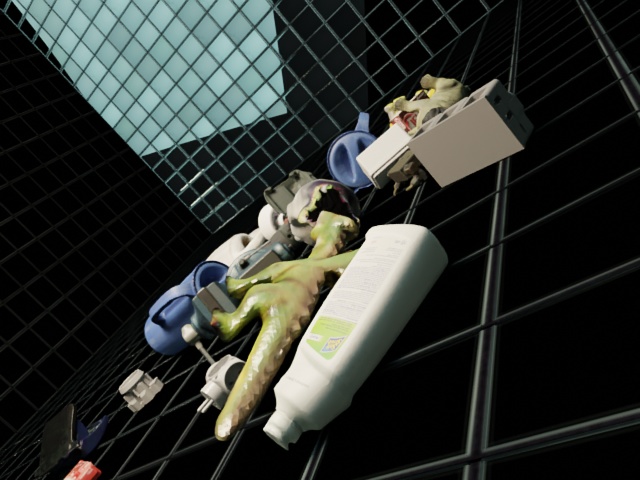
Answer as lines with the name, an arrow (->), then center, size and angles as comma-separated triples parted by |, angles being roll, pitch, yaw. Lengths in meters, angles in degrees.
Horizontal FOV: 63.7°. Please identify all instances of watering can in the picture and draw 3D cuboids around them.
watering can -> -0.242, 0.073, 1.355 | 0.222, 0.103, 0.353 | -38, 12, 20

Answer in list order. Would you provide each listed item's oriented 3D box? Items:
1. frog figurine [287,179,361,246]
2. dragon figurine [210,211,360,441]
frog figurine -> 0.003, -0.051, 1.013 | 0.138, 0.123, 0.158 | -11, -5, -13
dragon figurine -> -0.003, 0.065, 0.669 | 0.241, 0.120, 0.418 | -30, 22, 11
